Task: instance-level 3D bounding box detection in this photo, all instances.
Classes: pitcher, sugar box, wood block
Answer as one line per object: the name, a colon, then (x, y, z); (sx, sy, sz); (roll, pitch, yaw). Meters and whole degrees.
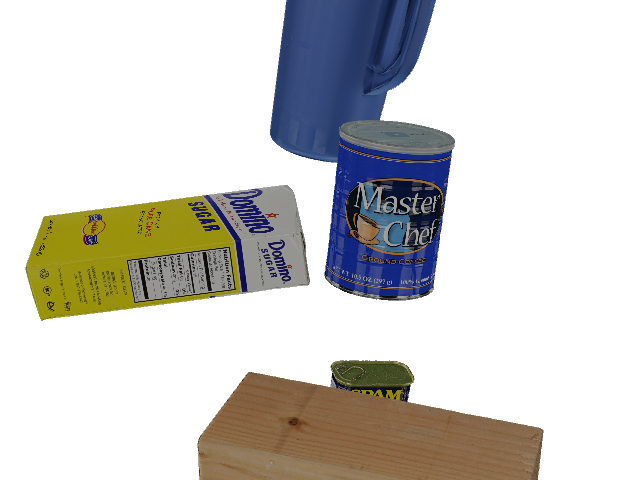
pitcher: (0.028, -0.202, 1.063); (0.145, 0.243, 0.149); (11, 19, -1)
sugar box: (-0.100, 0.005, 0.713); (0.176, 0.048, 0.093); (-10, 24, -3)
wood block: (0.033, 0.162, 0.700); (0.206, 0.090, 0.090); (9, 27, 17)

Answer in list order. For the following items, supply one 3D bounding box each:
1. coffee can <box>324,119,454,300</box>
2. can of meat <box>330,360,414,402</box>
coffee can: (0.061, -0.029, 0.964); (0.103, 0.140, 0.103); (5, 18, -2)
can of meat: (0.059, 0.200, 1.331); (0.102, 0.084, 0.057); (2, 23, -15)
